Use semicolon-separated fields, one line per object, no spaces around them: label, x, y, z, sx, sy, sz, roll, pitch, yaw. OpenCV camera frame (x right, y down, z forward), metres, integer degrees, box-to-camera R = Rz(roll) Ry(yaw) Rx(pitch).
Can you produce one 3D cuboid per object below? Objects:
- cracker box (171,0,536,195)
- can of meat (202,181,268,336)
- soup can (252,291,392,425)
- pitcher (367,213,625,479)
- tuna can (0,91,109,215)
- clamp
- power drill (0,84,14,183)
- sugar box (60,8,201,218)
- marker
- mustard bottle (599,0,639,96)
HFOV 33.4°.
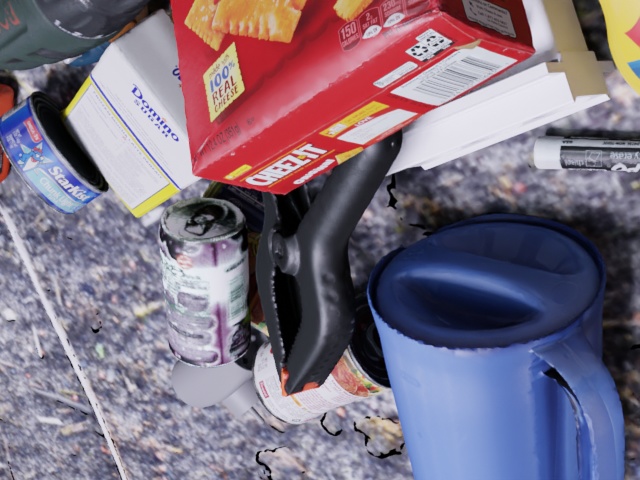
cracker box;-0.003;-0.152;0.513;0.164;0.071;0.214;-27;65;40
can of meat;-0.043;0.007;0.728;0.084;0.057;0.102;33;131;7
soup can;0.009;0.083;0.736;0.102;0.068;0.068;-29;101;42
pitcher;0.116;0.120;0.647;0.145;0.149;0.243;0;123;20
tuna can;-0.188;-0.061;0.753;0.034;0.086;0.086;-33;100;7
clamp;-0.004;0.001;0.617;0.165;0.036;0.210;29;125;57
power drill;-0.323;-0.125;0.821;0.188;0.057;0.185;32;135;15
sugar box;-0.109;-0.074;0.681;0.093;0.048;0.176;53;155;-9
marker;0.177;-0.045;0.577;0.121;0.020;0.020;5;121;30
mustard bottle;0.179;-0.115;0.504;0.096;0.058;0.191;-22;106;38
